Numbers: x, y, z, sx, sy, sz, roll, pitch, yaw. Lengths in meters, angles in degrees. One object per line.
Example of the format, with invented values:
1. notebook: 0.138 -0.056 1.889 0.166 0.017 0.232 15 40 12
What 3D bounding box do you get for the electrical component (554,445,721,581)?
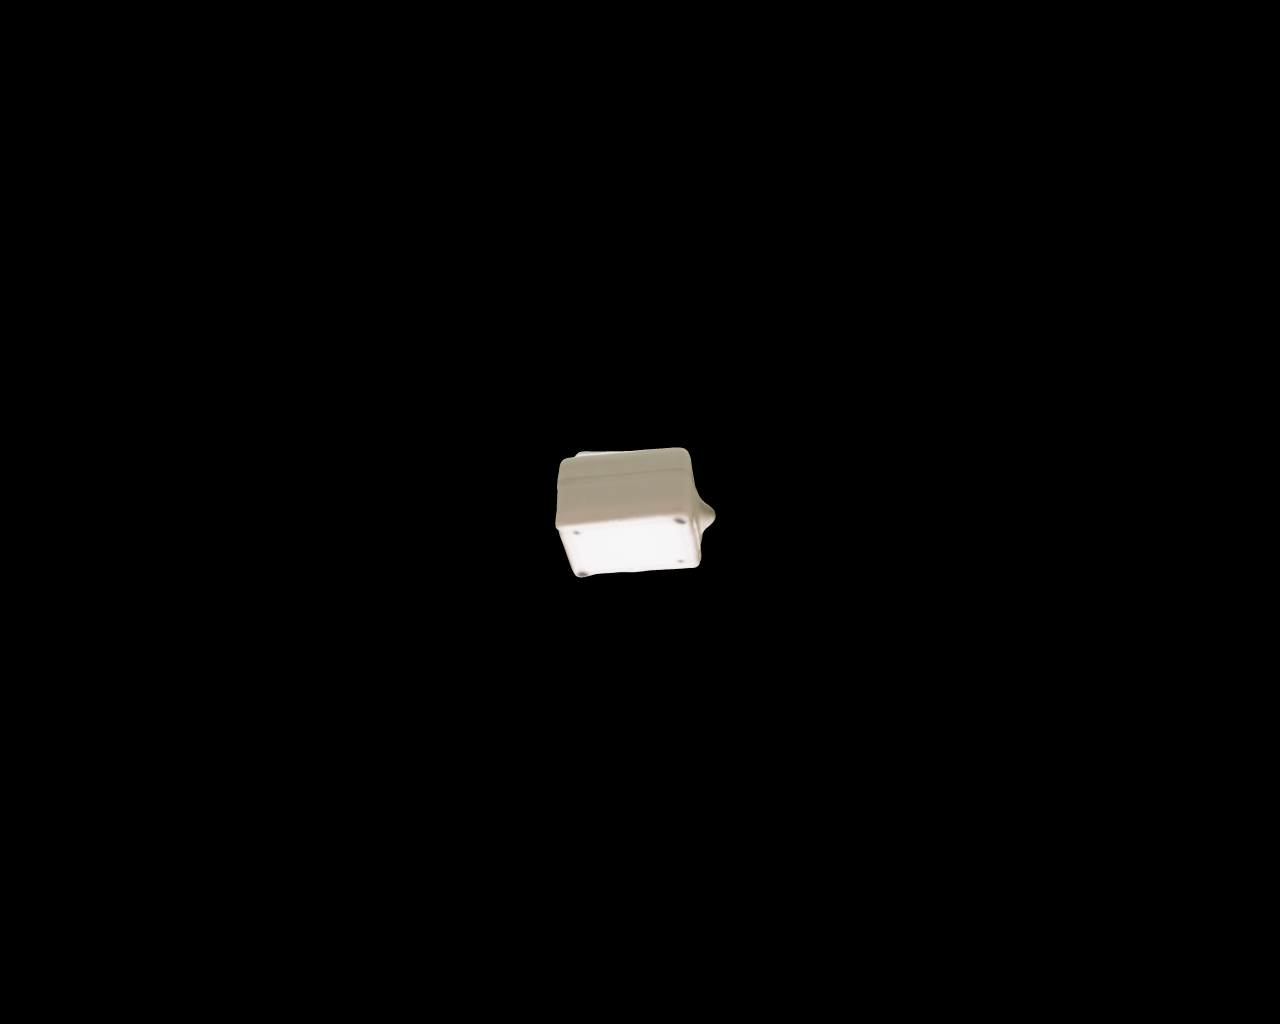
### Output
1. electrical component: 0.001 -0.003 0.650 0.096 0.061 0.061 -5 -36 7
